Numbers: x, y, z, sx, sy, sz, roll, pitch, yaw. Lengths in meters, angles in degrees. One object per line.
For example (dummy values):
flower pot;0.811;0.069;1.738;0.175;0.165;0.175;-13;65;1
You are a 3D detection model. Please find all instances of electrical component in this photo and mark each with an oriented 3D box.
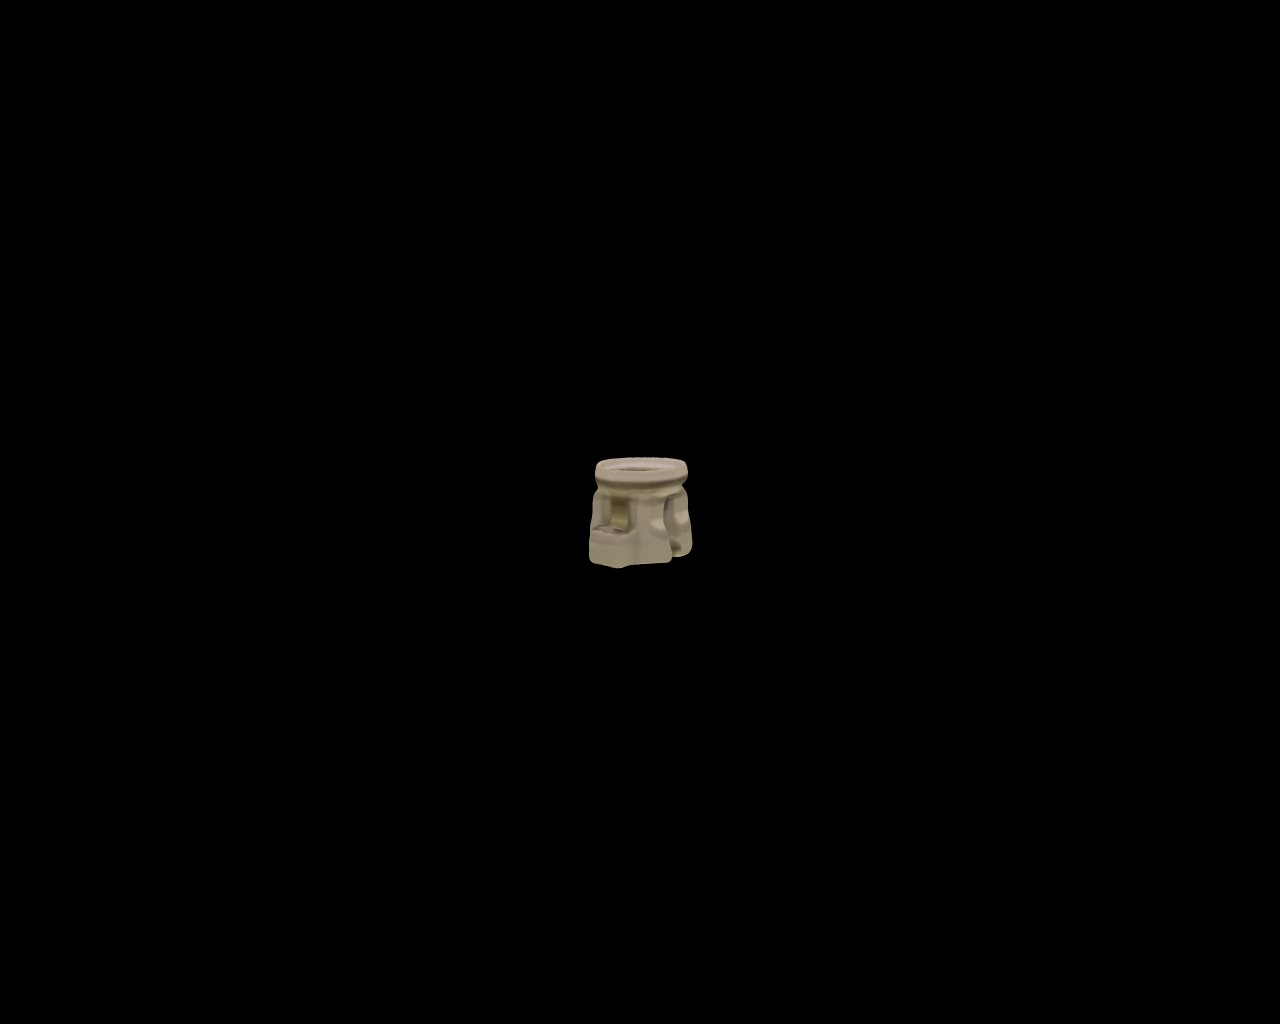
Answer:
electrical component;0.001;-0.003;0.650;0.058;0.057;0.078;8;14;35
